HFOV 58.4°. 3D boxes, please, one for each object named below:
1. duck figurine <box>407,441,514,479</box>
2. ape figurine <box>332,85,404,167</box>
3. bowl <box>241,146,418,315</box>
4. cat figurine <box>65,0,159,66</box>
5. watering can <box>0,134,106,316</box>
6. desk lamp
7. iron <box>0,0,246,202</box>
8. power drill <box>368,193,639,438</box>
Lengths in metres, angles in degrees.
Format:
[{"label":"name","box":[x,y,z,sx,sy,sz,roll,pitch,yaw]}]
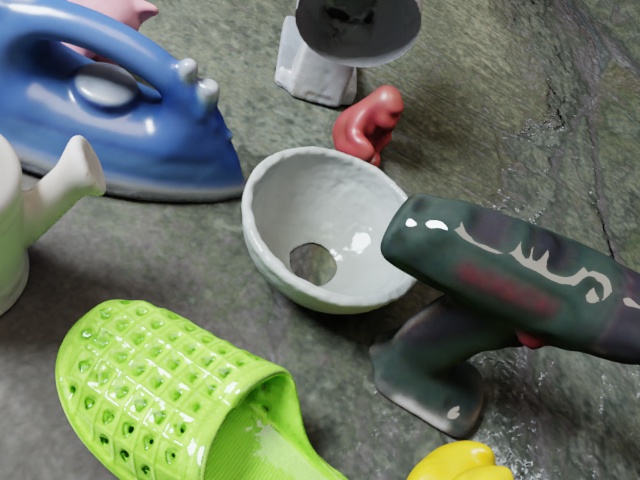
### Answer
[{"label":"duck figurine","box":[0.108,0.185,0.407,0.077,0.086,0.105,36,49,4]},{"label":"ape figurine","box":[0.058,-0.124,0.613,0.078,0.092,0.076,-26,69,-37]},{"label":"bowl","box":[0.005,0.002,0.504,0.168,0.074,0.167,13,51,-16]},{"label":"cat figurine","box":[-0.221,-0.209,0.529,0.128,0.117,0.067,24,49,-6]},{"label":"watering can","box":[-0.225,-0.034,0.343,0.173,0.194,0.101,-30,71,-38]},{"label":"desk lamp","box":[0.024,-0.246,0.608,0.118,0.213,0.203,13,51,-15]},{"label":"iron","box":[-0.169,-0.124,0.473,0.259,0.141,0.118,17,50,-12]},{"label":"power drill","box":[0.133,0.068,0.425,0.229,0.208,0.076,31,48,-1]}]
